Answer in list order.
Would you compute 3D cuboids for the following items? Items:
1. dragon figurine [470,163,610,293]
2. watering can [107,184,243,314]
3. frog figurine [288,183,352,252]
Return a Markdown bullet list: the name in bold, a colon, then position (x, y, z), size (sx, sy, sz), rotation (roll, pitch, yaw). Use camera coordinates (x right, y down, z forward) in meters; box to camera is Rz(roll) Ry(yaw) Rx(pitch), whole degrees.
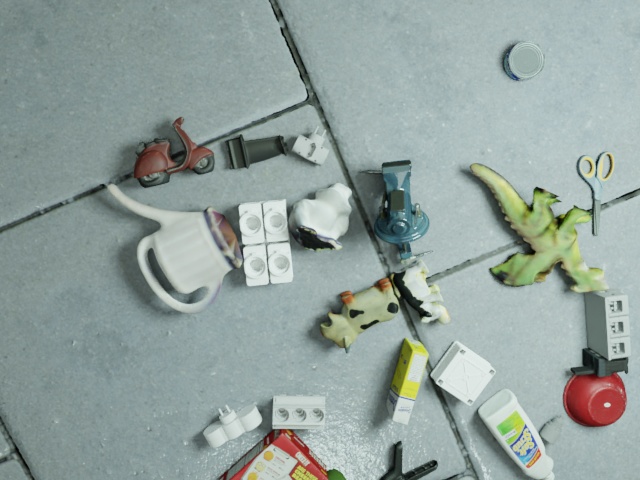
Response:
- **dragon figurine**: position (0.491, 0.002, 1.202), size (0.411, 0.123, 0.240), rotation (24, 103, 2)
- **watering can**: position (-0.313, -0.006, 1.153), size (0.224, 0.104, 0.346), rotation (-26, 97, 0)
- **frog figurine**: position (0.004, -0.059, 1.178), size (0.137, 0.120, 0.163), rotation (19, 60, -7)
